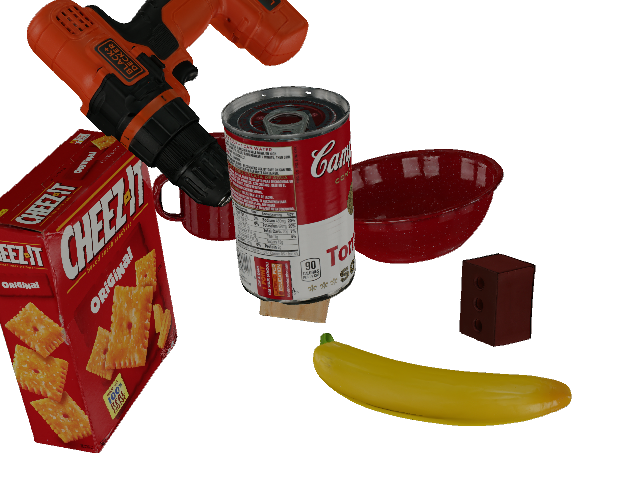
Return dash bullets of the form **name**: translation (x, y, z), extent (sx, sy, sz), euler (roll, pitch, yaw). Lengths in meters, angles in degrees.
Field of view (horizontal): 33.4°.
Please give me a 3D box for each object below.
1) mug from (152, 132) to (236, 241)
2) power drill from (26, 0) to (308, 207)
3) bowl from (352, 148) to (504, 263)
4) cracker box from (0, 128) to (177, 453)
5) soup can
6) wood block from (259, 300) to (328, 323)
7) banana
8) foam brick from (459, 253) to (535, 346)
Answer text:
- **mug**: translation (-0.112, -0.050, 1.068), extent (0.117, 0.081, 0.093), euler (-14, 34, -24)
- **power drill**: translation (-0.090, -0.128, 0.776), extent (0.187, 0.184, 0.057), euler (-45, -1, -42)
- **bowl**: translation (0.075, -0.024, 0.893), extent (0.162, 0.055, 0.162), euler (-10, 22, 4)
- **cracker box**: translation (-0.190, 0.040, 0.881), extent (0.072, 0.214, 0.164), euler (7, 33, 17)
- **soup can**: translation (-0.016, -0.024, 0.582), extent (0.068, 0.102, 0.068), euler (-3, 29, 1)
- **wood block**: translation (-0.023, -0.009, 1.380), extent (0.090, 0.206, 0.090), euler (7, 24, 2)
- **banana**: translation (0.069, 0.096, 0.737), extent (0.198, 0.037, 0.069), euler (11, 35, 29)
- **foam brick**: translation (0.173, 0.058, 1.046), extent (0.051, 0.078, 0.053), euler (-11, 19, -34)
